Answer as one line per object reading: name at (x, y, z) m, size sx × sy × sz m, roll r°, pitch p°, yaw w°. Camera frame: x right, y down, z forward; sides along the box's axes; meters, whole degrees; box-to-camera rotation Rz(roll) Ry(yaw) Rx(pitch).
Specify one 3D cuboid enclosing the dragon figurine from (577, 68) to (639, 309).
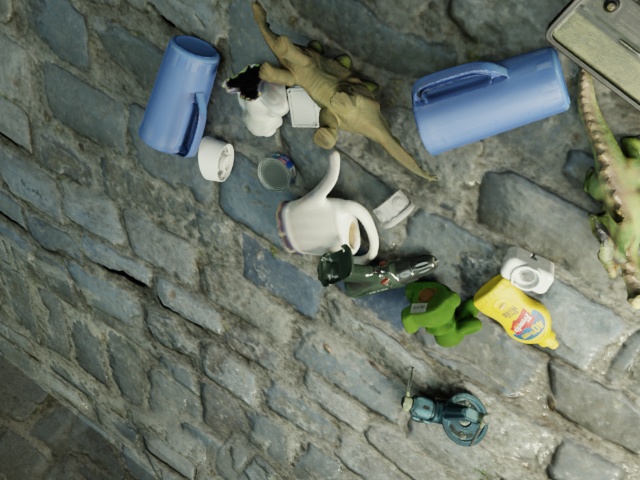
dragon figurine at (0.474, -0.060, 0.828) m, size 0.121 × 0.248 × 0.406 m, roll -19°, pitch 110°, yaw 39°

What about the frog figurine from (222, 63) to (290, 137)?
frog figurine at (-0.116, -0.288, 1.090) m, size 0.138 × 0.124 × 0.157 m, roll 12°, pitch 159°, yaw 29°

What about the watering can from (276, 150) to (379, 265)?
watering can at (0.003, -0.057, 1.125) m, size 0.224 × 0.106 × 0.340 m, roll -1°, pitch 137°, yaw 25°
